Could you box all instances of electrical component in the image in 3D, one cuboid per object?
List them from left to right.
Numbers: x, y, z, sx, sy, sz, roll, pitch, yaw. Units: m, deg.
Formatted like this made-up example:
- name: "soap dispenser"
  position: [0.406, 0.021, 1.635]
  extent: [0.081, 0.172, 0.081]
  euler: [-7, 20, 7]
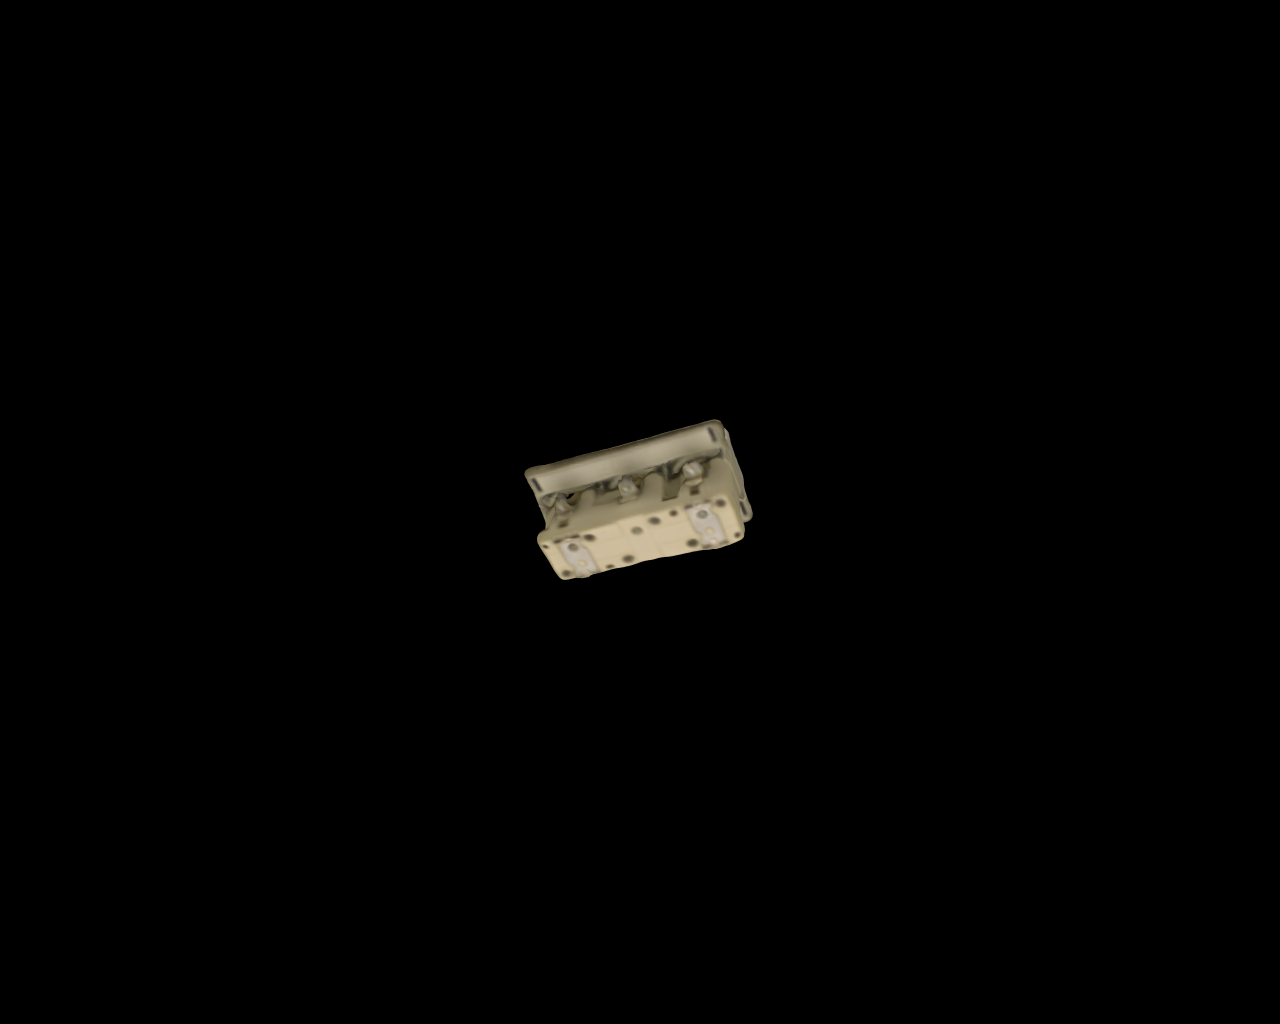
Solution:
- name: "electrical component"
  position: [0.001, -0.003, 0.650]
  extent: [0.121, 0.063, 0.078]
  euler: [-13, -47, 12]
